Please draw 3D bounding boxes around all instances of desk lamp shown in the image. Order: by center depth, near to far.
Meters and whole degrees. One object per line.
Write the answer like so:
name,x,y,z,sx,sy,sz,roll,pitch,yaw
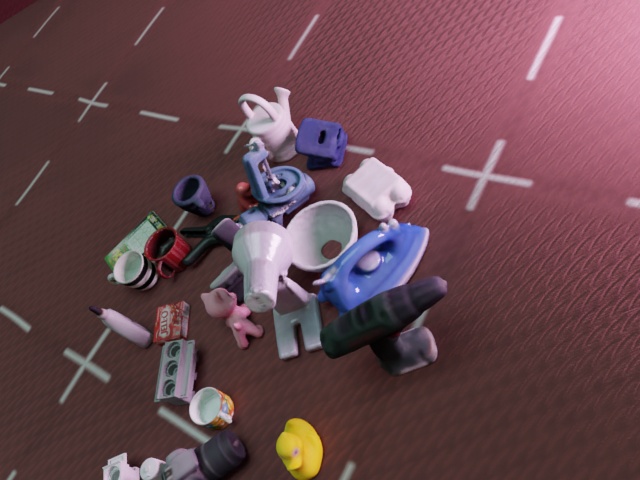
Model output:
desk lamp,-0.083,0.094,1.102,0.117,0.214,0.203,-22,53,14

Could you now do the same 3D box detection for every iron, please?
iron,0.097,0.036,1.093,0.258,0.142,0.118,-44,51,-4

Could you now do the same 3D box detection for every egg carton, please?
egg carton,0.121,-0.108,1.219,0.107,0.070,0.150,-44,51,-4

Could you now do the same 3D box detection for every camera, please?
camera,-0.203,0.418,1.030,0.137,0.101,0.142,-37,51,1

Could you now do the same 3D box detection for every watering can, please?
watering can,-0.125,-0.290,1.380,0.100,0.195,0.173,-6,58,24

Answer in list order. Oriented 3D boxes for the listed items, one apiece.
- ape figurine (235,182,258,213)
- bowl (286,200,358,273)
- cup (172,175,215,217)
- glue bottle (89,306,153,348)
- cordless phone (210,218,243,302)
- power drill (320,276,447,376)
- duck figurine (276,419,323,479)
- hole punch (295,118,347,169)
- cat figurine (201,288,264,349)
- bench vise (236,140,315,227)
ape figurine,-0.166,-0.101,1.347,0.076,0.092,0.078,-13,55,20
bowl,0.011,0.004,1.201,0.167,0.075,0.167,-13,55,20
cup,-0.296,-0.094,1.408,0.092,0.095,0.117,-45,51,-5
glue bottle,-0.443,0.182,1.258,0.077,0.174,0.037,26,74,37
cordless phone,-0.197,0.036,1.216,0.148,0.186,0.093,-47,51,-6
power drill,0.125,0.151,0.962,0.229,0.209,0.075,-24,52,12
duck figurine,-0.045,0.359,0.997,0.077,0.086,0.104,-23,52,13
hole punch,0.004,-0.232,1.344,0.100,0.091,0.109,-3,59,26
cat figurine,-0.189,0.150,1.183,0.067,0.118,0.127,-42,51,-2
bench vise,-0.116,-0.100,1.238,0.121,0.220,0.207,14,68,33
